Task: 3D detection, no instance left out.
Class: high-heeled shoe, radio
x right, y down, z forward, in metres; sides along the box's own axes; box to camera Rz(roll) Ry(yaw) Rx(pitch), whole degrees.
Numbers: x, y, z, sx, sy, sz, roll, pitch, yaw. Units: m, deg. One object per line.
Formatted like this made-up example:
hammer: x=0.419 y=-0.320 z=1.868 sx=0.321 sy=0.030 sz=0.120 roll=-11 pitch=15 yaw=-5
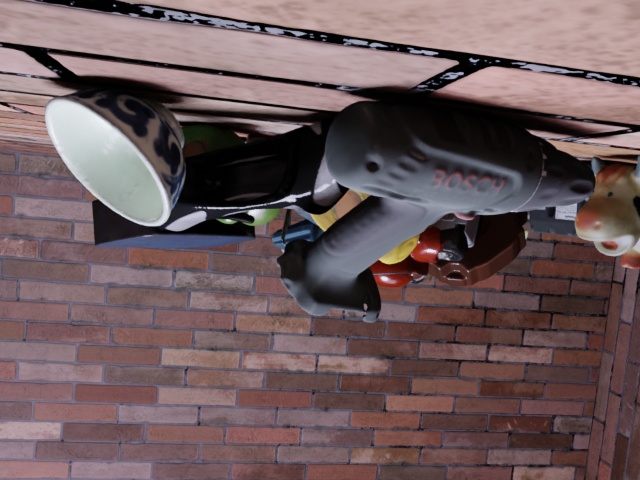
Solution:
high-heeled shoe: x=-0.073 y=-0.066 z=0.467 sx=0.145 sy=0.086 sz=0.249 roll=17 pitch=150 yaw=-33
radio: x=-0.215 y=-0.029 z=0.831 sx=0.131 sy=0.073 sz=0.229 roll=-10 pitch=174 yaw=37

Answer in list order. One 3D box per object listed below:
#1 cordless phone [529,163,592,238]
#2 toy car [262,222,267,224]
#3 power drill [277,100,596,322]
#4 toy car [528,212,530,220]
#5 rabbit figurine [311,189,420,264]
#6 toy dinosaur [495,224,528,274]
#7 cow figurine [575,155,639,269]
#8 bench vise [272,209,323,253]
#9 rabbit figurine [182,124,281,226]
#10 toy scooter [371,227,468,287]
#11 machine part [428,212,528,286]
cordless phone: x=0.368 y=-0.059 z=0.670 sx=0.184 sy=0.088 sz=0.147 roll=-7 pitch=-174 yaw=-7
toy car: x=-0.113 y=-0.095 z=0.791 sx=0.103 sy=0.109 sz=0.161 roll=29 pitch=-174 yaw=25
power drill: x=0.079 y=-0.012 z=0.425 sx=0.232 sy=0.086 sz=0.207 roll=11 pitch=144 yaw=-36
toy car: x=0.377 y=-0.062 z=0.816 sx=0.056 sy=0.073 sz=0.202 roll=0 pitch=-173 yaw=-42
rabbit figurine: x=0.061 y=-0.058 z=0.595 sx=0.163 sy=0.121 sz=0.173 roll=6 pitch=-157 yaw=35
toy dinosaur: x=0.127 y=-0.036 z=0.910 sx=0.405 sy=0.192 sz=0.131 roll=5 pitch=-177 yaw=5
cow figurine: x=0.350 y=-0.031 z=0.552 sx=0.195 sy=0.127 sz=0.085 roll=-11 pitch=-170 yaw=-17
bench vise: x=0.000 y=-0.012 z=0.804 sx=0.223 sy=0.129 sz=0.241 roll=21 pitch=159 yaw=-35
rabbit figurine: x=-0.094 y=-0.074 z=0.647 sx=0.159 sy=0.121 sz=0.170 roll=-15 pitch=161 yaw=21
toy scooter: x=0.082 y=0.017 z=0.658 sx=0.135 sy=0.075 sz=0.184 roll=-1 pitch=168 yaw=-14
machine part: x=0.203 y=-0.025 z=0.767 sx=0.180 sy=0.179 sz=0.056 roll=7 pitch=158 yaw=23
